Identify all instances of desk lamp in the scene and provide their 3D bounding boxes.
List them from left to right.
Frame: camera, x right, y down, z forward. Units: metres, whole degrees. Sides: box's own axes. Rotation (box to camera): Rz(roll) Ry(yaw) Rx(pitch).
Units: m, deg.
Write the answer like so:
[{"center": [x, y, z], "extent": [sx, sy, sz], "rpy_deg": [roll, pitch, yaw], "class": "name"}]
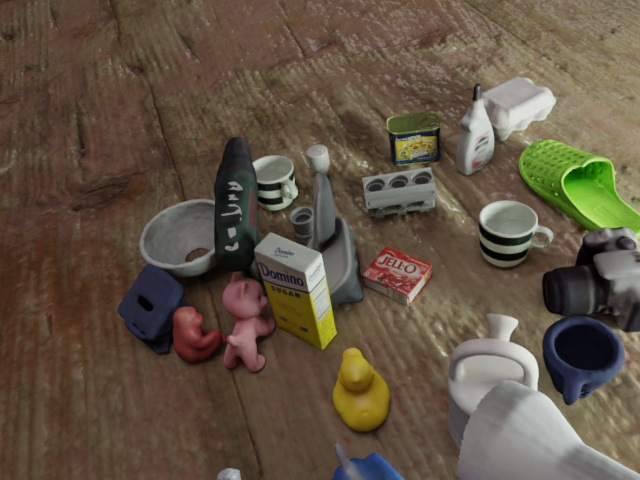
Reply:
[{"center": [0.242, 0.258, 0.558], "extent": [0.202, 0.214, 0.118], "rpy_deg": [30, 59, 34], "class": "desk lamp"}]

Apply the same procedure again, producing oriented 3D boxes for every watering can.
[{"center": [0.199, 0.167, 0.670], "extent": [0.101, 0.194, 0.172], "rpy_deg": [-9, 45, 5], "class": "watering can"}]

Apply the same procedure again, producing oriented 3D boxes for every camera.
[{"center": [0.386, 0.050, 0.804], "extent": [0.136, 0.101, 0.143], "rpy_deg": [-6, 46, 8], "class": "camera"}]

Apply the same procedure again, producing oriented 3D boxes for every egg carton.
[{"center": [0.378, -0.262, 1.128], "extent": [0.150, 0.069, 0.107], "rpy_deg": [-29, 47, -15], "class": "egg carton"}]

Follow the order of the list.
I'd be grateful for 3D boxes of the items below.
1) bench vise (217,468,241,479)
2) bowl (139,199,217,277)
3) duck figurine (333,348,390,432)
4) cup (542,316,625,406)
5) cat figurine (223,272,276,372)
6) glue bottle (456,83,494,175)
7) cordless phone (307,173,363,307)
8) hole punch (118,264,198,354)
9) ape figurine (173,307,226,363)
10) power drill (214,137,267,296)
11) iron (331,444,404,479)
[{"center": [-0.051, 0.326, 0.557], "extent": [0.121, 0.220, 0.207], "rpy_deg": [-23, 46, -9], "class": "bench vise"}, {"center": [-0.224, 0.009, 1.005], "extent": [0.167, 0.075, 0.167], "rpy_deg": [-7, 46, 7], "class": "bowl"}, {"center": [0.051, 0.192, 0.756], "extent": [0.077, 0.086, 0.104], "rpy_deg": [-13, 45, 1], "class": "duck figurine"}, {"center": [0.318, 0.167, 0.711], "extent": [0.091, 0.095, 0.118], "rpy_deg": [14, 51, 25], "class": "cup"}, {"center": [-0.114, 0.112, 0.849], "extent": [0.067, 0.118, 0.128], "rpy_deg": [0, 47, 13], "class": "cat figurine"}, {"center": [0.277, -0.201, 1.020], "extent": [0.078, 0.173, 0.037], "rpy_deg": [-36, 49, -21], "class": "glue bottle"}, {"center": [0.008, 0.003, 0.878], "extent": [0.094, 0.185, 0.147], "rpy_deg": [-12, 45, 2], "class": "cordless phone"}, {"center": [-0.262, 0.108, 0.907], "extent": [0.108, 0.091, 0.101], "rpy_deg": [28, 58, 34], "class": "hole punch"}, {"center": [-0.192, 0.136, 0.863], "extent": [0.076, 0.092, 0.077], "rpy_deg": [-34, 49, -19], "class": "ape figurine"}, {"center": [-0.117, -0.020, 0.914], "extent": [0.075, 0.209, 0.229], "rpy_deg": [-9, 45, 5], "class": "power drill"}, {"center": [0.084, 0.328, 0.579], "extent": [0.119, 0.142, 0.257], "rpy_deg": [-29, 47, -14], "class": "iron"}]
